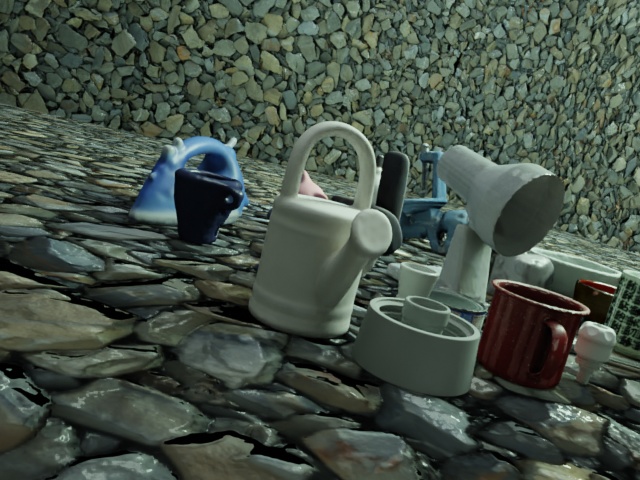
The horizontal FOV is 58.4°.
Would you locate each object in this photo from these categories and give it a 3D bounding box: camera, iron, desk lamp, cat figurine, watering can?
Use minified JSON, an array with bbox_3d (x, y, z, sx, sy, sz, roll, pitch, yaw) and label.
[{"bbox_3d":[0.330,0.046,0.934,0.137,0.101,0.142,8,11,-29],"label":"camera"},{"bbox_3d":[-0.203,-0.102,0.907,0.118,0.141,0.259,17,10,17],"label":"iron"},{"bbox_3d":[0.209,-0.017,0.791,0.118,0.213,0.202,7,12,-36],"label":"desk lamp"},{"bbox_3d":[-0.032,-0.061,0.985,0.067,0.118,0.127,11,10,-18],"label":"cat figurine"},{"bbox_3d":[0.006,-0.012,0.539,0.172,0.194,0.101,22,13,39],"label":"watering can"}]

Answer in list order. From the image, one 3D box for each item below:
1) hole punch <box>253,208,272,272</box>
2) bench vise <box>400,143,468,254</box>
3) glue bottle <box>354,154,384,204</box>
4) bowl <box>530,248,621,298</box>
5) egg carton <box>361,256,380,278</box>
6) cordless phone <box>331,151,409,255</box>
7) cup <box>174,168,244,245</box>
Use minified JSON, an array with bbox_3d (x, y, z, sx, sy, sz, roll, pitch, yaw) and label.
[{"bbox_3d":[-0.008,0.011,0.690,0.100,0.091,0.109,20,12,33],"label":"hole punch"},{"bbox_3d":[0.257,-0.090,1.247,0.207,0.220,0.122,16,10,13],"label":"bench vise"},{"bbox_3d":[0.108,-0.094,1.201,0.078,0.173,0.037,14,10,3],"label":"glue bottle"},{"bbox_3d":[0.454,0.072,1.042,0.167,0.075,0.167,14,10,-2],"label":"bowl"},{"bbox_3d":[0.008,0.003,0.821,0.150,0.069,0.107,11,10,-15],"label":"egg carton"},{"bbox_3d":[0.093,-0.076,1.046,0.147,0.185,0.094,20,12,33],"label":"cordless phone"},{"bbox_3d":[-0.148,-0.039,0.765,0.117,0.095,0.092,22,13,39],"label":"cup"}]
